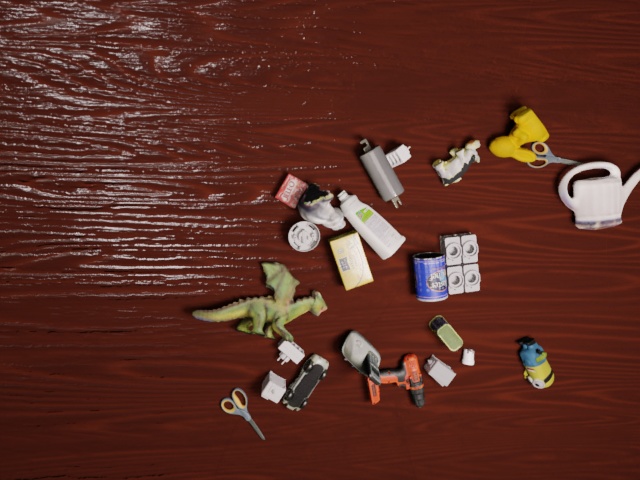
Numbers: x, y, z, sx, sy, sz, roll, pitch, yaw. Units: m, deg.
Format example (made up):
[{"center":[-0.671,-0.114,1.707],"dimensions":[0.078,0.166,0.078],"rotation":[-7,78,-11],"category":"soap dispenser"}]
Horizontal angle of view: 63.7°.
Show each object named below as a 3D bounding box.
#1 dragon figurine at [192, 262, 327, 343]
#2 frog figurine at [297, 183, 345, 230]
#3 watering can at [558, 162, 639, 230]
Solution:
[{"center":[-0.174,0.188,1.641],"dimensions":[0.409,0.121,0.245],"rotation":[18,77,-9],"category":"dragon figurine"},{"center":[0.005,-0.081,1.611],"dimensions":[0.125,0.138,0.156],"rotation":[-52,137,-32],"category":"frog figurine"},{"center":[0.954,-0.149,1.695],"dimensions":[0.348,0.104,0.223],"rotation":[-6,98,-5],"category":"watering can"}]
